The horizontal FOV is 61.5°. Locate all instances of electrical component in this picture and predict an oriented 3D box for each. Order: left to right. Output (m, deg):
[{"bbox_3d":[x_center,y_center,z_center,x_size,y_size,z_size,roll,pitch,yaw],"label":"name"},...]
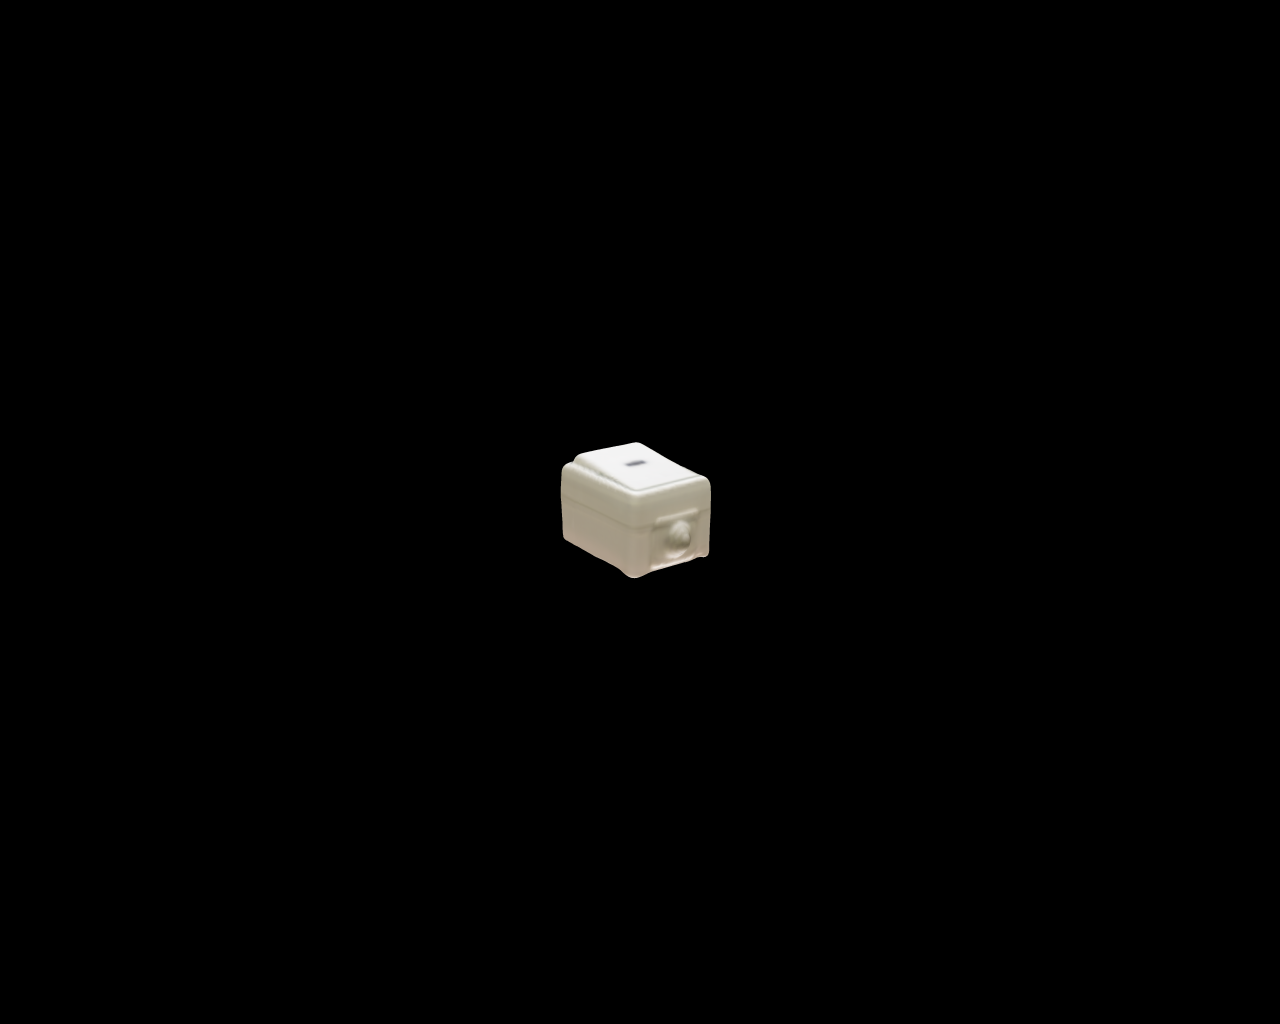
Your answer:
[{"bbox_3d":[0.001,-0.003,0.650,0.062,0.061,0.096,-14,24,-33],"label":"electrical component"}]
